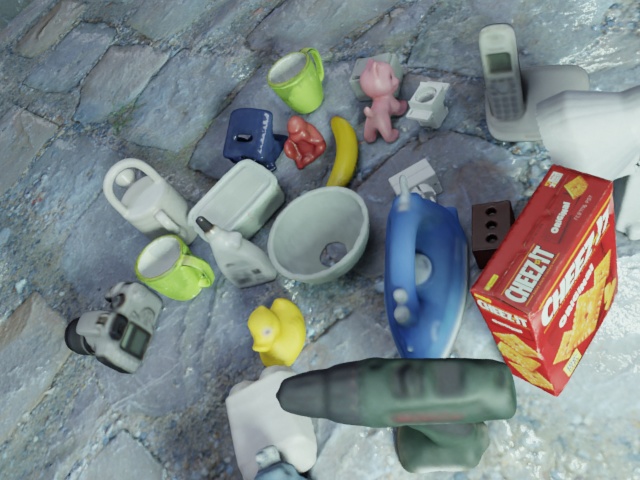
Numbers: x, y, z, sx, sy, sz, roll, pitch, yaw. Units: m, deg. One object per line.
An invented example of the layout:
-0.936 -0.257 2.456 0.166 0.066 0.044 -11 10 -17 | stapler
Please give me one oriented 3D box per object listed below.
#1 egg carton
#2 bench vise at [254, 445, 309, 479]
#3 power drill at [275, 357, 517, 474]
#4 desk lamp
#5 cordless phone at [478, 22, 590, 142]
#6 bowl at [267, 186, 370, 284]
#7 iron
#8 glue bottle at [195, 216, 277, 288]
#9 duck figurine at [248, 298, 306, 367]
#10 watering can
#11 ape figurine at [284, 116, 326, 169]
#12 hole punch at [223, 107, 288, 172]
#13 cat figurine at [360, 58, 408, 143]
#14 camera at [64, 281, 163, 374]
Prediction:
-0.063 0.241 0.748 0.107 0.070 0.150 -30 48 7 | egg carton
-0.055 0.315 0.589 0.121 0.220 0.206 -41 48 -4 | bench vise
0.096 0.185 0.609 0.229 0.209 0.075 -13 52 20 | power drill
0.368 -0.100 0.663 0.202 0.214 0.118 -11 53 22 | desk lamp
0.300 -0.228 0.812 0.147 0.186 0.094 0 58 29 | cordless phone
0.008 0.003 0.879 0.167 0.075 0.167 -14 52 19 | bowl
0.121 0.047 0.740 0.118 0.142 0.258 -8 54 24 | iron
-0.137 0.015 0.883 0.078 0.174 0.037 -14 52 20 | glue bottle
-0.070 0.125 0.825 0.077 0.086 0.104 -5 55 26 | duck figurine
-0.312 -0.070 1.026 0.172 0.195 0.101 12 64 34 | watering can
-0.032 -0.183 1.024 0.077 0.092 0.076 5 60 31 | ape figurine
-0.128 -0.186 1.080 0.108 0.091 0.101 10 63 34 | hole punch
0.099 -0.249 0.983 0.067 0.118 0.128 1 58 29 | cat figurine
-0.360 0.141 0.962 0.136 0.101 0.143 -4 56 26 | camera
